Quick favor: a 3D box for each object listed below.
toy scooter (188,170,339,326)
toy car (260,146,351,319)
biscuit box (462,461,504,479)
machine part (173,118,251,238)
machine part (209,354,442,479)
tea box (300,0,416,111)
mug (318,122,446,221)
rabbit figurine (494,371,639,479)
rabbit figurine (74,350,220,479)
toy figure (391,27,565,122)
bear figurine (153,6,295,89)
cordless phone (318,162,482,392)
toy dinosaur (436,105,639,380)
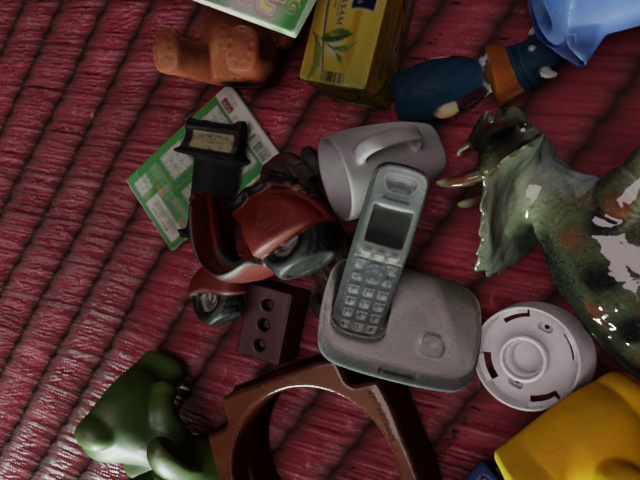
[{"bbox_3d":[-0.072,-0.009,0.523,0.184,0.075,0.135,-32,70,26],"label":"toy scooter"},{"bbox_3d":[-0.001,-0.002,0.556,0.089,0.053,0.202,-32,79,15],"label":"toy car"},{"bbox_3d":[0.191,0.280,0.436,0.059,0.062,0.203,-53,45,12],"label":"biscuit box"},{"bbox_3d":[-0.122,-0.063,0.593,0.084,0.039,0.138,7,93,10],"label":"machine part"},{"bbox_3d":[0.006,0.220,0.539,0.201,0.087,0.201,-24,81,19],"label":"machine part"},{"bbox_3d":[0.045,-0.219,0.509,0.068,0.098,0.169,17,95,20],"label":"tea box"},{"bbox_3d":[0.062,-0.076,0.495,0.107,0.109,0.081,-18,72,-17],"label":"mug"},{"bbox_3d":[0.249,0.201,0.414,0.162,0.121,0.173,-35,50,5],"label":"rabbit figurine"},{"bbox_3d":[-0.162,0.218,0.582,0.170,0.159,0.121,31,92,2],"label":"rabbit figurine"},{"bbox_3d":[0.144,-0.149,0.494,0.155,0.058,0.064,-10,93,16],"label":"toy figure"},{"bbox_3d":[-0.084,-0.258,0.542,0.120,0.132,0.195,9,100,18],"label":"bear figurine"},{"bbox_3d":[0.083,0.031,0.471,0.147,0.089,0.184,14,109,-3],"label":"cordless phone"},{"bbox_3d":[0.261,0.035,0.417,0.192,0.131,0.405,-42,78,19],"label":"toy dinosaur"}]
